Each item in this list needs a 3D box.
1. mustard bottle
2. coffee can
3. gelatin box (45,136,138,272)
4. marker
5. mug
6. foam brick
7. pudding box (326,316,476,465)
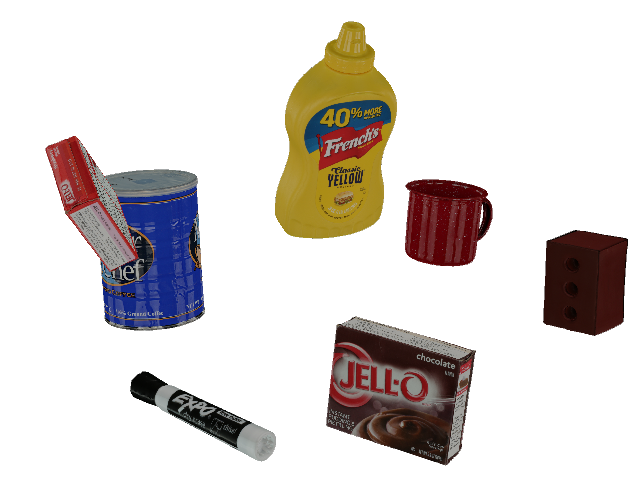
[{"bbox_3d":[0.016,-0.094,0.908,0.096,0.192,0.058,-8,38,-20],"label":"mustard bottle"},{"bbox_3d":[-0.170,0.007,1.066,0.103,0.140,0.103,-2,15,0],"label":"coffee can"},{"bbox_3d":[-0.182,-0.029,0.850,0.030,0.073,0.089,-26,-36,-1],"label":"gelatin box"},{"bbox_3d":[-0.077,0.107,0.666,0.121,0.020,0.020,17,11,39],"label":"marker"},{"bbox_3d":[0.150,-0.021,1.223,0.117,0.081,0.093,-7,19,-35],"label":"mug"},{"bbox_3d":[0.228,0.036,0.918,0.053,0.078,0.051,12,21,41],"label":"foam brick"},{"bbox_3d":[0.063,0.119,0.861,0.114,0.090,0.039,13,17,25],"label":"pudding box"}]
